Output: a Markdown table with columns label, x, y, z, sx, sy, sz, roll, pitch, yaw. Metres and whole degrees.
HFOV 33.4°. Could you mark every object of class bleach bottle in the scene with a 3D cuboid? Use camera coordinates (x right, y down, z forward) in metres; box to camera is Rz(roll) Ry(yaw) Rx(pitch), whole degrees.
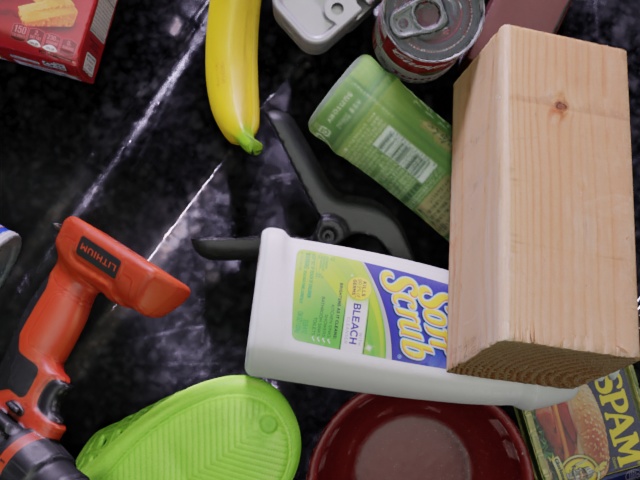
| label | x | y | z | sx | sy | sz | roll | pitch | yaw |
| --- | --- | --- | --- | --- | --- | --- | --- | --- | --- |
| bleach bottle | 0.078 | 0.059 | 0.727 | 0.250 | 0.068 | 0.102 | 7 | 67 | -3 |

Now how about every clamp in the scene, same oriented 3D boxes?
| label | x | y | z | sx | sy | sz | roll | pitch | yaw |
| --- | --- | --- | --- | --- | --- | --- | --- | --- | --- |
| clamp | -0.005 | 0.001 | 0.778 | 0.171 | 0.039 | 0.120 | 40 | 100 | -1 |

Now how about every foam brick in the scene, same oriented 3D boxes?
| label | x | y | z | sx | sy | sz | roll | pitch | yaw |
| --- | --- | --- | --- | --- | --- | --- | --- | --- | --- |
| foam brick | 0.140 | -0.149 | 0.772 | 0.051 | 0.053 | 0.078 | 25 | 89 | -1 |

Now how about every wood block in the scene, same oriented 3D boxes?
| label | x | y | z | sx | sy | sz | roll | pitch | yaw |
| --- | --- | --- | --- | --- | --- | --- | --- | --- | --- |
| wood block | 0.139 | -0.019 | 0.678 | 0.090 | 0.090 | 0.206 | 9 | 69 | -12 |

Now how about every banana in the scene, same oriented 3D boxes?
| label | x | y | z | sx | sy | sz | roll | pitch | yaw |
| --- | --- | --- | --- | --- | --- | --- | --- | --- | --- |
| banana | -0.055 | -0.151 | 0.764 | 0.037 | 0.070 | 0.198 | 6 | 80 | -39 |

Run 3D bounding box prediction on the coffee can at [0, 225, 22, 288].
| label | x | y | z | sx | sy | sz | roll | pitch | yaw |
| --- | --- | --- | --- | --- | --- | --- | --- | --- | --- |
| coffee can | -0.296 | 0.000 | 0.739 | 0.140 | 0.103 | 0.103 | 34 | 90 | -1 |

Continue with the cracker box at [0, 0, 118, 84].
| label | x | y | z | sx | sy | sz | roll | pitch | yaw |
| --- | --- | --- | --- | --- | --- | --- | --- | --- | --- |
| cracker box | -0.214 | -0.238 | 0.755 | 0.164 | 0.072 | 0.214 | 16 | 89 | -2 |

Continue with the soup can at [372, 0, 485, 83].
| label | x | y | z | sx | sy | sz | roll | pitch | yaw |
| --- | --- | --- | --- | --- | --- | --- | --- | --- | --- |
| soup can | 0.073 | -0.149 | 0.745 | 0.068 | 0.102 | 0.068 | 0 | 90 | -1 |

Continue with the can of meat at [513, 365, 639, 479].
| label | x | y | z | sx | sy | sz | roll | pitch | yaw |
| --- | --- | --- | --- | --- | --- | --- | --- | --- | --- |
| can of meat | 0.189 | 0.131 | 0.773 | 0.084 | 0.057 | 0.102 | -16 | 90 | 2 |

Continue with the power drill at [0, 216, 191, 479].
| label | x | y | z | sx | sy | sz | roll | pitch | yaw |
| --- | --- | --- | --- | --- | --- | --- | --- | --- | --- |
| power drill | -0.172 | 0.091 | 0.732 | 0.185 | 0.057 | 0.187 | 31 | 84 | 30 |

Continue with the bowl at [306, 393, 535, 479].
| label | x | y | z | sx | sy | sz | roll | pitch | yaw |
| --- | --- | --- | --- | --- | --- | --- | --- | --- | --- |
| bowl | 0.070 | 0.174 | 0.771 | 0.162 | 0.055 | 0.162 | 0 | 90 | -1 |
